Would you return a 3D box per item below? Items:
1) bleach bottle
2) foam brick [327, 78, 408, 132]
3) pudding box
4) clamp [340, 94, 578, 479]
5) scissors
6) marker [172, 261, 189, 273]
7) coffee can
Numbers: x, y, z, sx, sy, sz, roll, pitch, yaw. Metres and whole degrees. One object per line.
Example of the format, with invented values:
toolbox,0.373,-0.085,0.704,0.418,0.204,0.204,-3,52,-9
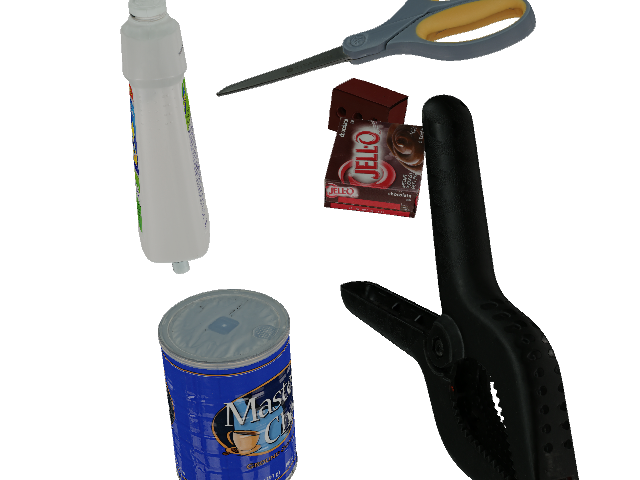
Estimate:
bleach bottle,-0.142,-0.106,0.954,0.068,0.251,0.102,-6,36,-7
foam brick,0.055,-0.150,1.247,0.078,0.053,0.051,22,33,24
pudding box,0.055,-0.073,1.045,0.090,0.039,0.113,8,38,5
clamp,0.074,0.042,0.536,0.036,0.165,0.210,-6,45,-24
scissors,0.035,-0.135,0.674,0.202,0.096,0.016,-4,-43,22
marker,-0.168,-0.017,1.198,0.020,0.121,0.020,-7,31,4
coffee can,-0.072,0.125,0.860,0.103,0.140,0.103,-2,30,1
